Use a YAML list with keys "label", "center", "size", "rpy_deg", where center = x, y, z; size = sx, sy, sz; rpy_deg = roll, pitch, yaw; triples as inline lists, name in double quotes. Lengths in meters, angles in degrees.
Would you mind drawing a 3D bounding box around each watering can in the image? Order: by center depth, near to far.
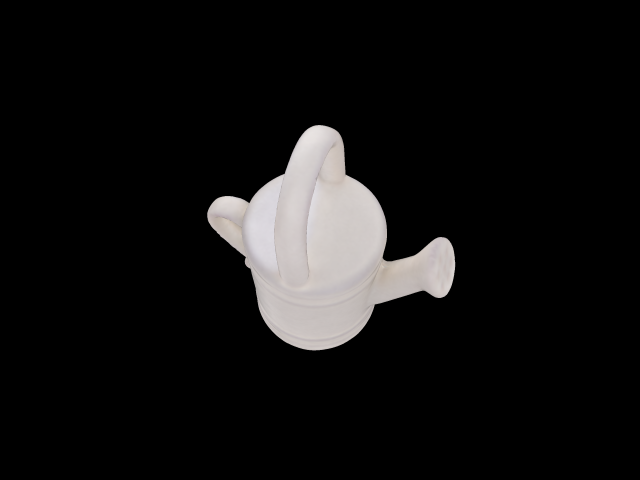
- label: "watering can"
  center: [0.004, 0.000, 0.401]
  size: [0.173, 0.194, 0.101]
  rpy_deg: [-2, 61, -1]
